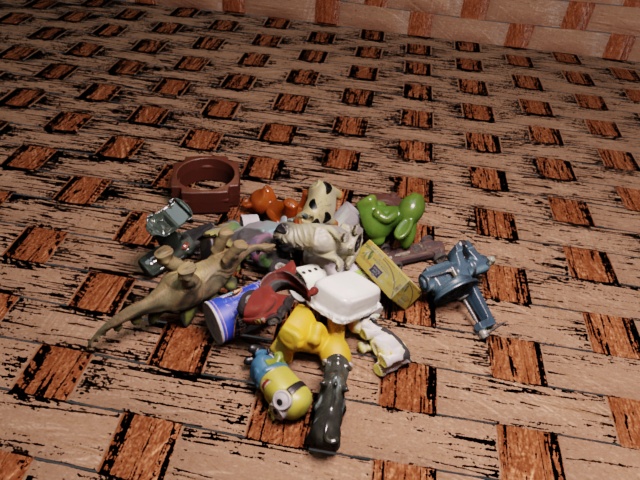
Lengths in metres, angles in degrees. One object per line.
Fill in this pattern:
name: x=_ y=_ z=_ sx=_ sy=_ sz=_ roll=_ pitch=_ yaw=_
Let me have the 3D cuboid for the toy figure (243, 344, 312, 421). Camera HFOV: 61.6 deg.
toy figure: x=-0.088 y=0.290 z=1.114 sx=0.089 sy=0.082 sz=0.180 roll=-21 pitch=44 yaw=-24

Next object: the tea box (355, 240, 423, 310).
tea box: x=0.168 y=0.086 z=1.352 sx=0.068 sy=0.098 sz=0.170 roll=-46 pitch=49 yaw=4

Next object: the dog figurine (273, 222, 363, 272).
dog figurine: x=-0.003 y=-0.007 z=1.336 sx=0.191 sy=0.121 sz=0.172 roll=18 pitch=7 yaw=22

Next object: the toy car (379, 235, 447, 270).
toy car: x=0.250 y=0.034 z=1.469 sx=0.202 sy=0.053 sz=0.089 roll=-9 pitch=46 yaw=-18

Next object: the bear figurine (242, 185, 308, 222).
bear figurine: x=-0.123 y=-0.111 z=1.547 sx=0.196 sy=0.131 sz=0.120 roll=37 pitch=41 yaw=24

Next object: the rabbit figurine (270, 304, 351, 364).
rabbit figurine: x=-0.005 y=0.228 z=1.193 sx=0.173 sy=0.121 sz=0.162 roll=32 pitch=36 yaw=9

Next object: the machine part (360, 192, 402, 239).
machine part: x=0.190 y=-0.075 z=1.587 sx=0.179 sy=0.056 sz=0.179 roll=2 pitch=41 yaw=-2

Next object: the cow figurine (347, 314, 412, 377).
cow figurine: x=0.135 y=0.223 z=1.222 sx=0.098 sy=0.068 sz=0.167 roll=-13 pitch=47 yaw=-28

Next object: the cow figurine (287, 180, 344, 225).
cow figurine: x=-0.012 y=-0.075 z=1.432 sx=0.086 sy=0.127 sz=0.195 roll=-16 pitch=49 yaw=42

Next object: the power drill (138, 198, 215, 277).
power drill: x=-0.359 y=-0.017 z=1.353 sx=0.232 sy=0.207 sz=0.086 roll=-39 pitch=79 yaw=-26

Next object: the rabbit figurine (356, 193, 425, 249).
rabbit figurine: x=0.200 y=-0.062 z=1.428 sx=0.170 sy=0.121 sz=0.159 roll=-22 pitch=62 yaw=20

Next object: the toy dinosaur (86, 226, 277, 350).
toy dinosaur: x=-0.304 y=0.106 z=1.216 sx=0.471 sy=0.198 sz=0.105 roll=-21 pitch=48 yaw=-27

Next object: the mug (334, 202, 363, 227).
mug: x=0.070 y=-0.040 z=1.507 sx=0.107 sy=0.109 sz=0.081 roll=-41 pitch=53 yaw=13

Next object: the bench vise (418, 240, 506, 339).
bench vise: x=0.368 y=0.126 z=1.329 sx=0.223 sy=0.128 sz=0.241 roll=-10 pitch=62 yaw=-31

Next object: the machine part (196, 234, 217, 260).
machine part: x=-0.270 y=0.052 z=1.359 sx=0.084 sy=0.039 sz=0.138 roll=-15 pitch=87 yaw=-16

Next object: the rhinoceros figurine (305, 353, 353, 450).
rhinoceros figurine: x=0.019 y=0.319 z=1.068 sx=0.073 sy=0.112 sz=0.190 roll=8 pitch=49 yaw=7

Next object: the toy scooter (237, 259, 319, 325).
toy scooter: x=-0.083 y=0.121 z=1.162 sx=0.135 sy=0.075 sz=0.184 roll=19 pitch=52 yaw=27

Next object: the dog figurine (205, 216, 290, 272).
dog figurine: x=-0.190 y=0.016 z=1.410 sx=0.219 sy=0.108 sz=0.192 roll=-5 pitch=44 yaw=-5

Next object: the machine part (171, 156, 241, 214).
machine part: x=-0.342 y=-0.167 z=1.620 sx=0.201 sy=0.087 sz=0.201 roll=-1 pitch=41 yaw=-9
